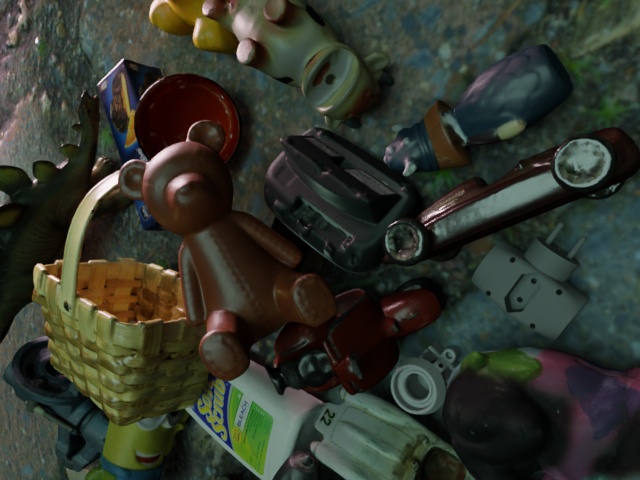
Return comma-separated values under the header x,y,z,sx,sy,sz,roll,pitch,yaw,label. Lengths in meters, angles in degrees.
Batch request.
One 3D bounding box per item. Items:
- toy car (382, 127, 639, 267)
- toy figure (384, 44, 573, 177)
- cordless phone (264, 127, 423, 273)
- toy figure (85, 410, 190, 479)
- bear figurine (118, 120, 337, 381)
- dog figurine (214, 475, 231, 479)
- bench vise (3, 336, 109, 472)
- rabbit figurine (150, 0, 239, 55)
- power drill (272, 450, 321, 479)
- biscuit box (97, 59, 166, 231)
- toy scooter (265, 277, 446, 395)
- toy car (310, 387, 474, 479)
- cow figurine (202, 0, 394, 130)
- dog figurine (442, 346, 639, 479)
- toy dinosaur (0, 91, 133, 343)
x,y,z,sx,sy,sz,roll,pitch,yaw,label
0.136,-0.028,0.415,0.202,0.089,0.053,-25,80,33,toy car
0.122,-0.095,0.438,0.154,0.064,0.057,-30,114,36,toy figure
0.000,-0.001,0.524,0.147,0.089,0.184,39,124,25,cordless phone
-0.227,0.253,0.649,0.089,0.082,0.180,15,88,18,toy figure
-0.086,-0.003,0.459,0.120,0.132,0.195,-28,100,-9,bear figurine
-0.107,0.378,0.592,0.190,0.121,0.172,55,137,11,dog figurine
-0.313,0.183,0.706,0.224,0.129,0.240,35,114,22,bench vise
-0.145,-0.280,0.538,0.122,0.173,0.162,47,120,27,rabbit figurine
-0.043,0.325,0.441,0.207,0.086,0.231,-110,37,-58,power drill
-0.203,-0.113,0.650,0.063,0.059,0.202,-28,78,31,biscuit box
0.017,0.094,0.468,0.184,0.135,0.075,-28,94,31,toy scooter
0.085,0.195,0.450,0.202,0.056,0.073,25,70,20,toy car
-0.016,-0.175,0.501,0.085,0.127,0.195,-53,51,23,cow figurine
0.216,0.110,0.357,0.219,0.108,0.191,-46,77,22,dog figurine
-0.386,0.024,0.698,0.105,0.198,0.471,37,110,30,toy dinosaur
